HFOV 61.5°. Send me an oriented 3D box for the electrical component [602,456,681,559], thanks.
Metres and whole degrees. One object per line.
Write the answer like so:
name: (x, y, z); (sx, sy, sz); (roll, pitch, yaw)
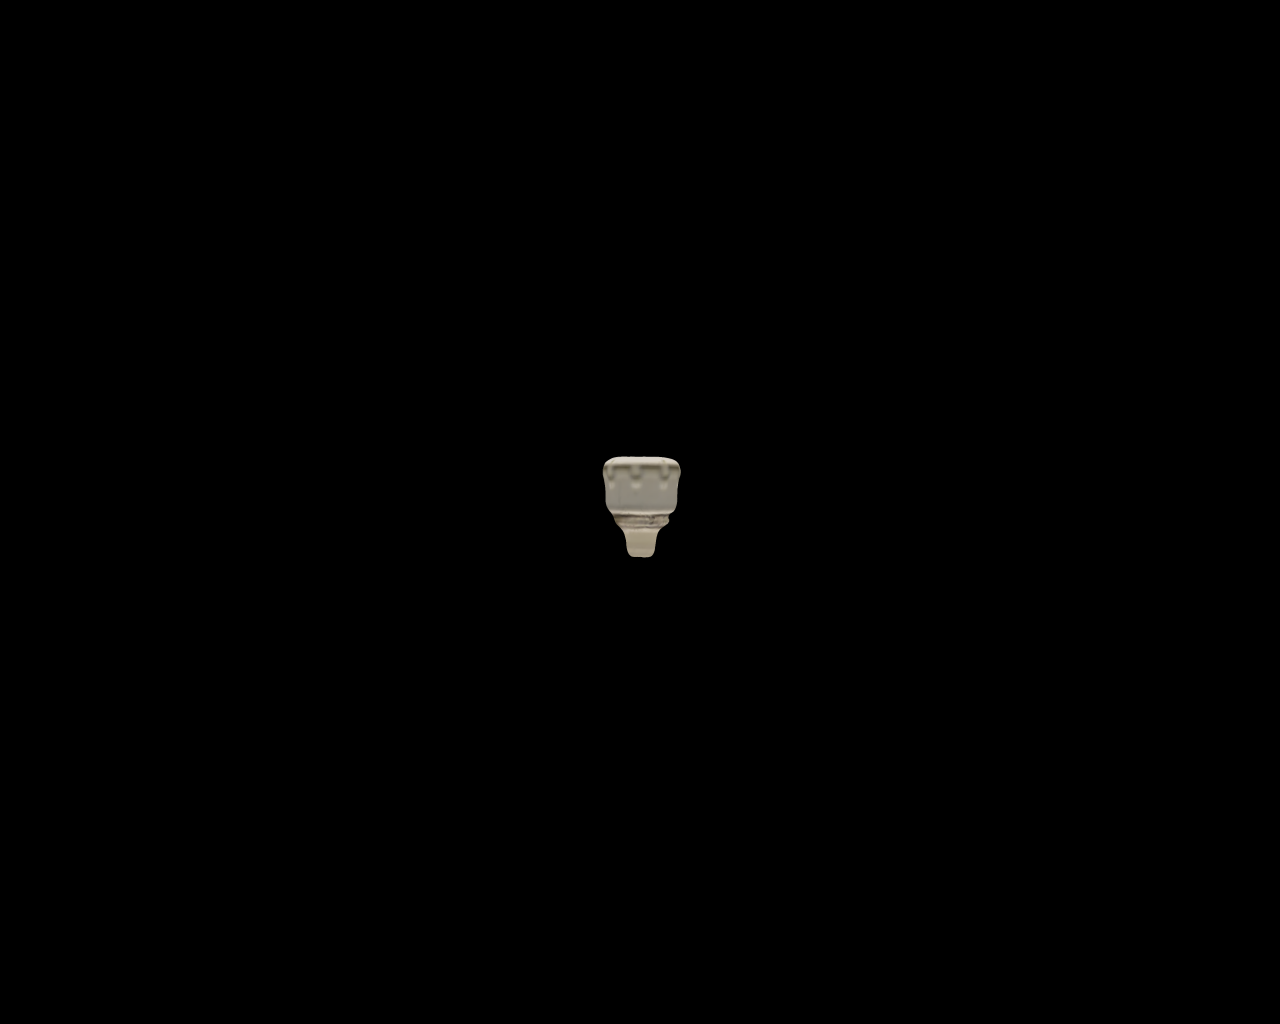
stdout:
electrical component: (0.001, -0.003, 0.650); (0.048, 0.062, 0.048); (0, 0, 0)
